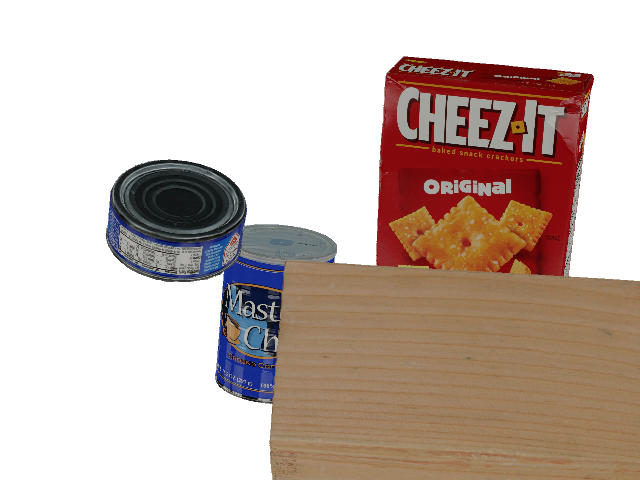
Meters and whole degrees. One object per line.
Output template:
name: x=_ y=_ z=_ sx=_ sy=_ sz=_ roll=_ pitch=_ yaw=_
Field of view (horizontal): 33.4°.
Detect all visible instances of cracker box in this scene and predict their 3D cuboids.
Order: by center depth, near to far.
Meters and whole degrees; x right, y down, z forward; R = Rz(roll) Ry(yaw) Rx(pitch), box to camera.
cracker box: x=0.134 y=-0.038 z=0.907 sx=0.164 sy=0.214 sz=0.072 roll=8 pitch=24 yaw=16

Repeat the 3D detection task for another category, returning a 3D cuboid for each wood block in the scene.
wood block: x=0.082 y=0.073 z=0.511 sx=0.206 sy=0.091 sz=0.090 roll=3 pitch=-27 yaw=1

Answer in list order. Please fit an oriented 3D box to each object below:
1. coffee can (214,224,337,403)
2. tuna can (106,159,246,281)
coffee can: x=-0.042 y=0.066 z=0.992 sx=0.103 sy=0.140 sz=0.103 roll=5 pitch=17 yaw=-2
tuna can: x=-0.089 y=-0.014 z=0.665 sx=0.086 sy=0.034 sz=0.086 roll=8 pitch=37 yaw=-6
